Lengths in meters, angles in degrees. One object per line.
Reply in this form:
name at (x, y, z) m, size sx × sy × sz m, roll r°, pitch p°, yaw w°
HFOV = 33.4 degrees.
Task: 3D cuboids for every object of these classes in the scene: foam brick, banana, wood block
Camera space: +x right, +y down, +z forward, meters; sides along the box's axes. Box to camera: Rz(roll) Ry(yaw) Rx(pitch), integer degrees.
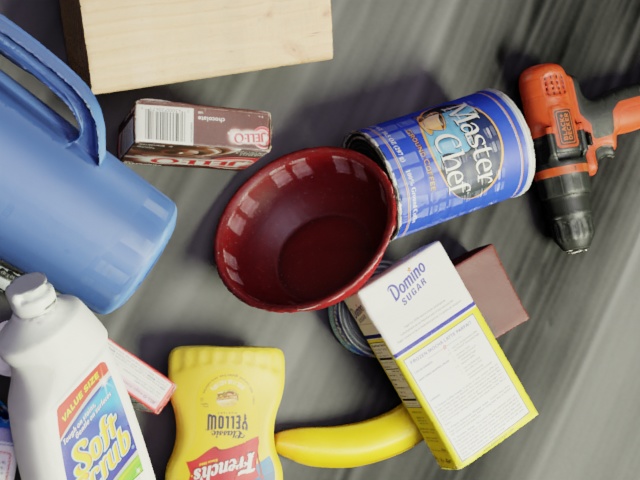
foam brick at (0.143, 0.051, 0.974) m, size 0.053 × 0.051 × 0.078 m, roll -27°, pitch 93°, yaw -19°
banana at (0.054, 0.158, 0.941) m, size 0.197 × 0.037 × 0.069 m, roll -27°, pitch 79°, yaw -21°
wood block at (-0.102, -0.187, 0.880) m, size 0.205 × 0.091 × 0.090 m, roll -12°, pitch 114°, yaw -20°

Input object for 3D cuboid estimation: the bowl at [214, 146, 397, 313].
bowl at (-0.006, 0.001, 0.898) m, size 0.162 × 0.162 × 0.055 m, roll -56°, pitch 145°, yaw -16°

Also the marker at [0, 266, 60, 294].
marker at (-0.250, 0.029, 0.826) m, size 0.121 × 0.020 × 0.020 m, roll 34°, pitch 72°, yaw -43°

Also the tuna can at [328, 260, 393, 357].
tuna can at (0.051, 0.062, 0.949) m, size 0.086 × 0.034 × 0.086 m, roll 2°, pitch 83°, yaw -19°

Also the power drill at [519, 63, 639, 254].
power drill at (0.290, -0.088, 1.038) m, size 0.187 × 0.057 × 0.184 m, roll -9°, pitch 87°, yaw -20°

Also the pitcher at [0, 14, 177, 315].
pitcher at (-0.228, -0.055, 0.810) m, size 0.242 × 0.149 × 0.145 m, roll 35°, pitch 73°, yaw -16°

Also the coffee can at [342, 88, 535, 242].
coffee can at (0.103, -0.067, 0.946) m, size 0.140 × 0.103 × 0.103 m, roll -19°, pitch 91°, yaw -20°

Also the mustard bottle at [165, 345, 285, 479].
mustard bottle at (-0.079, 0.183, 0.877) m, size 0.096 × 0.058 × 0.191 m, roll 2°, pitch 84°, yaw -9°

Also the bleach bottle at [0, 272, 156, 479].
bleach bottle at (-0.184, 0.140, 0.776) m, size 0.102 × 0.068 × 0.251 m, roll -35°, pitch 128°, yaw -35°

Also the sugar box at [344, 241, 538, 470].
sugar box at (0.103, 0.099, 0.920) m, size 0.093 × 0.048 × 0.176 m, roll -30°, pitch 90°, yaw -21°

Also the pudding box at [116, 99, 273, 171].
pudding box at (-0.105, -0.084, 0.881) m, size 0.113 × 0.090 × 0.039 m, roll 5°, pitch 81°, yaw -18°

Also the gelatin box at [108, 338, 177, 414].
gelatin box at (-0.163, 0.103, 0.849) m, size 0.089 × 0.073 × 0.030 m, roll 36°, pitch 72°, yaw -12°
